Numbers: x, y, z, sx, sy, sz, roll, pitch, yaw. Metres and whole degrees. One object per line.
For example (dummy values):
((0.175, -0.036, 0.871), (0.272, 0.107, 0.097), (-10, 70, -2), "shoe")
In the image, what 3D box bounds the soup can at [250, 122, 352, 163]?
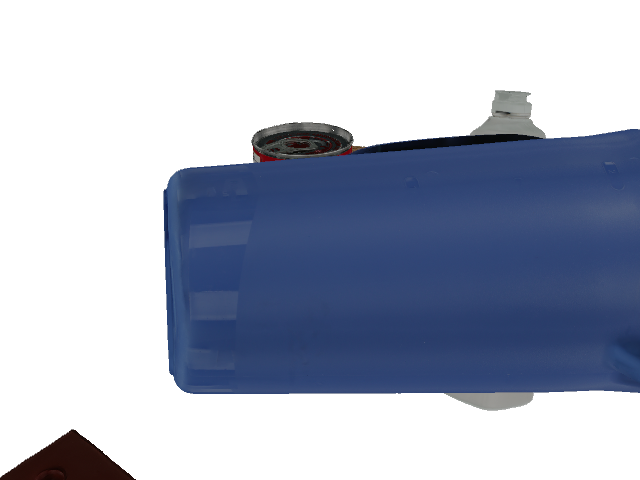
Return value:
((-0.012, -0.022, 0.732), (0.068, 0.102, 0.068), (0, 24, 0), "soup can")

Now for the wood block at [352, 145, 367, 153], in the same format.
((0.010, -0.014, 1.388), (0.090, 0.206, 0.091), (4, 25, 1), "wood block")

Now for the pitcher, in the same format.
((0.045, 0.008, 0.532), (0.242, 0.145, 0.149), (-2, -5, -8), "pitcher")

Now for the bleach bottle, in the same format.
((0.138, 0.004, 0.868), (0.067, 0.251, 0.103), (-4, 14, -33), "bleach bottle")

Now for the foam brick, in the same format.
((-0.103, 0.134, 0.474), (0.078, 0.051, 0.052), (28, 46, 35), "foam brick")
